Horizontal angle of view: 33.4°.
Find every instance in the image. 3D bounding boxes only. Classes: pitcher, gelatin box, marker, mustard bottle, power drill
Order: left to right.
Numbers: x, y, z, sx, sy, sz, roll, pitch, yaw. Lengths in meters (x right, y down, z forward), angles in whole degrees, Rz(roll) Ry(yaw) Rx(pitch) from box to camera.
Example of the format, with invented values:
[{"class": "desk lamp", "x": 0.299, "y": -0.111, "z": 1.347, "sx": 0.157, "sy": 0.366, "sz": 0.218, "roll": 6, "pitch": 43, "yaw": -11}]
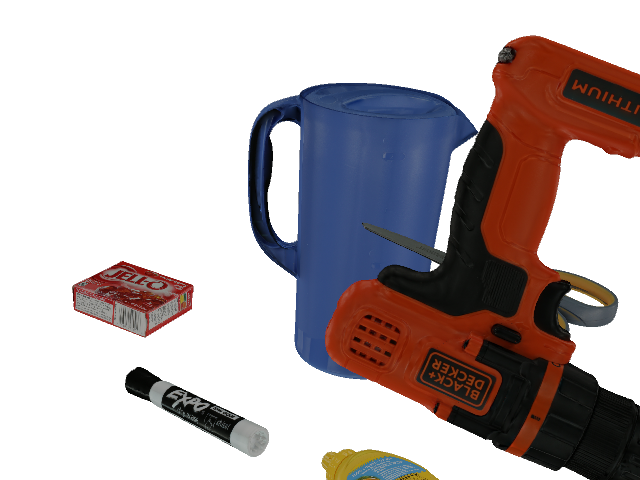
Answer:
[{"class": "gelatin box", "x": -0.177, "y": 0.053, "z": 1.006, "sx": 0.089, "sy": 0.030, "sz": 0.073, "roll": 18, "pitch": 26, "yaw": 26}, {"class": "marker", "x": -0.081, "y": 0.105, "z": 0.669, "sx": 0.121, "sy": 0.020, "sz": 0.020, "roll": 18, "pitch": 11, "yaw": 39}, {"class": "pitcher", "x": 0.029, "y": -0.010, "z": 0.917, "sx": 0.149, "sy": 0.243, "sz": 0.144, "roll": 22, "pitch": 26, "yaw": 40}, {"class": "mustard bottle", "x": 0.067, "y": 0.237, "z": 0.966, "sx": 0.096, "sy": 0.058, "sz": 0.192, "roll": -17, "pitch": 26, "yaw": -36}, {"class": "power drill", "x": 0.116, "y": 0.012, "z": 0.505, "sx": 0.184, "sy": 0.188, "sz": 0.057, "roll": 24, "pitch": 7, "yaw": 4}]

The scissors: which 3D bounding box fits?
[{"class": "scissors", "x": 0.099, "y": 0.030, "z": 0.732, "sx": 0.202, "sy": 0.016, "sz": 0.096, "roll": 14, "pitch": 33, "yaw": 25}]
